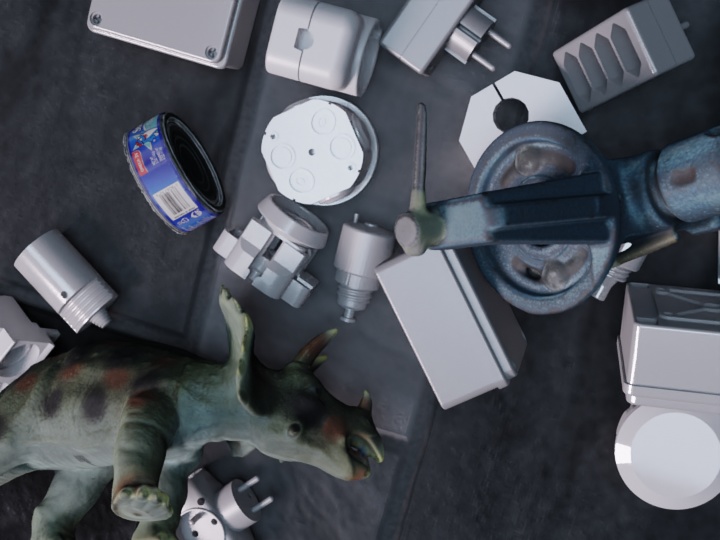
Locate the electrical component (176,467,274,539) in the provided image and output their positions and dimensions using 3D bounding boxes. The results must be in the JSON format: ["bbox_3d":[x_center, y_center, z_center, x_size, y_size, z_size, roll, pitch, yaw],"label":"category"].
[{"bbox_3d":[-0.104,0.188,0.831,0.079,0.044,0.077,-34,90,13],"label":"electrical component"}]

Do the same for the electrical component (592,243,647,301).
[{"bbox_3d":[0.181,-0.007,0.757,0.035,0.035,0.061,27,104,6],"label":"electrical component"}]

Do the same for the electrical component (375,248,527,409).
[{"bbox_3d":[0.066,0.027,0.746,0.056,0.109,0.108,-26,92,15],"label":"electrical component"}]

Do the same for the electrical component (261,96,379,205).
[{"bbox_3d":[-0.029,-0.086,0.777,0.080,0.051,0.080,1,98,10],"label":"electrical component"}]

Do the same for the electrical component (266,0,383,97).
[{"bbox_3d":[-0.021,-0.154,0.744,0.059,0.095,0.053,17,100,8],"label":"electrical component"}]

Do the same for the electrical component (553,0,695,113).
[{"bbox_3d":[0.189,-0.150,0.722,0.076,0.083,0.047,-26,92,-26],"label":"electrical component"}]

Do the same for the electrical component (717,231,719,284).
[{"bbox_3d":[0.298,-0.079,0.713,0.105,0.060,0.186,0,97,11],"label":"electrical component"}]

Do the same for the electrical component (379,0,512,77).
[{"bbox_3d":[0.070,-0.169,0.750,0.076,0.047,0.083,37,102,4],"label":"electrical component"}]

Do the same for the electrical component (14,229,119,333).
[{"bbox_3d":[-0.223,0.012,0.830,0.043,0.043,0.081,-43,88,13],"label":"electrical component"}]

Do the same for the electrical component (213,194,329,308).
[{"bbox_3d":[-0.059,-0.018,0.789,0.078,0.058,0.057,35,105,4],"label":"electrical component"}]

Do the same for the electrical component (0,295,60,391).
[{"bbox_3d":[-0.305,0.081,0.843,0.121,0.079,0.063,-49,65,12],"label":"electrical component"}]

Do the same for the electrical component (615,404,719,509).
[{"bbox_3d":[0.220,0.123,0.759,0.080,0.051,0.080,1,98,10],"label":"electrical component"}]

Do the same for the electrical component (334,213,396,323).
[{"bbox_3d":[0.000,0.000,0.789,0.040,0.040,0.078,16,100,8],"label":"electrical component"}]

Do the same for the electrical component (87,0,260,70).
[{"bbox_3d":[-0.128,-0.210,0.777,0.109,0.056,0.108,18,100,8],"label":"electrical component"}]

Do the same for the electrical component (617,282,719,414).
[{"bbox_3d":[0.229,0.050,0.711,0.109,0.108,0.056,6,105,10],"label":"electrical component"}]
